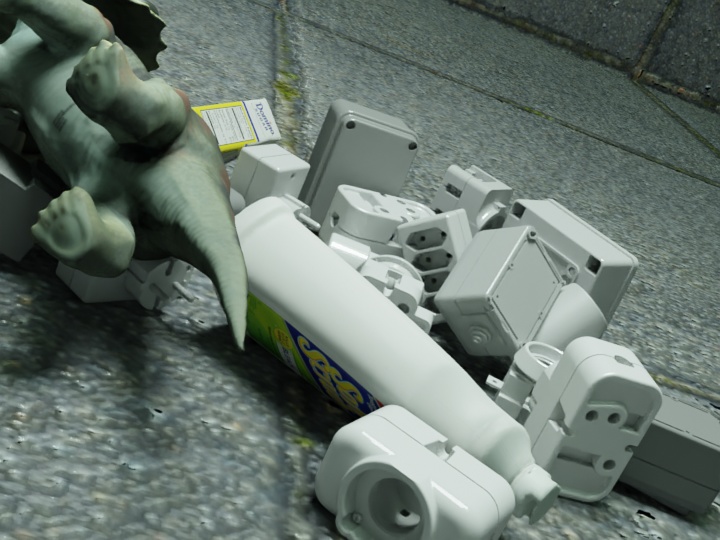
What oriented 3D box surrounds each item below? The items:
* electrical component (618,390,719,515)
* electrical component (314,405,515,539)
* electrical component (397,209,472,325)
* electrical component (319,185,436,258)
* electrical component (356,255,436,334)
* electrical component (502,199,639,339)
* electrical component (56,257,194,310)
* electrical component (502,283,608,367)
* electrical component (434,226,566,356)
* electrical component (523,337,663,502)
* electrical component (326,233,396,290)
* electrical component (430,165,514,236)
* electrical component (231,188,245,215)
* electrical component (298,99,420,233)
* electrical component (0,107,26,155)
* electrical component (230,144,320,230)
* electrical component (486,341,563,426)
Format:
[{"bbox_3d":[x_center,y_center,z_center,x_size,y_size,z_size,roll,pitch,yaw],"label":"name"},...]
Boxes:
[{"bbox_3d":[0.217,0.127,0.755,0.096,0.061,0.061,23,21,-3],"label":"electrical component"},{"bbox_3d":[0.027,0.121,0.577,0.095,0.053,0.059,33,23,22],"label":"electrical component"},{"bbox_3d":[0.075,-0.006,0.877,0.047,0.083,0.076,-12,5,29],"label":"electrical component"},{"bbox_3d":[0.017,-0.028,0.913,0.095,0.059,0.053,11,24,-30],"label":"electrical component"},{"bbox_3d":[0.017,0.023,0.798,0.078,0.058,0.057,24,24,1],"label":"electrical component"},{"bbox_3d":[0.162,0.011,0.908,0.056,0.108,0.109,-1,32,-42],"label":"electrical component"},{"bbox_3d":[-0.138,0.000,0.699,0.076,0.047,0.083,38,25,32],"label":"electrical component"},{"bbox_3d":[0.156,0.063,0.837,0.079,0.077,0.043,56,-3,-26],"label":"electrical component"},{"bbox_3d":[0.100,0.021,0.807,0.061,0.061,0.096,-5,39,45],"label":"electrical component"},{"bbox_3d":[0.149,0.096,0.710,0.054,0.095,0.059,17,22,-17],"label":"electrical component"},{"bbox_3d":[0.000,0.000,0.856,0.078,0.040,0.040,22,21,-5],"label":"electrical component"},{"bbox_3d":[0.098,-0.044,0.996,0.056,0.089,0.050,36,24,28],"label":"electrical component"},{"bbox_3d":[-0.127,-0.040,0.796,0.078,0.058,0.057,36,21,28],"label":"electrical component"},{"bbox_3d":[-0.004,-0.084,0.952,0.078,0.113,0.057,16,20,-19],"label":"electrical component"},{"bbox_3d":[-0.261,-0.093,0.750,0.047,0.076,0.065,18,22,-16],"label":"electrical component"},{"bbox_3d":[-0.064,-0.043,0.829,0.076,0.083,0.047,32,23,20],"label":"electrical component"},{"bbox_3d":[0.125,0.085,0.765,0.066,0.055,0.048,26,21,6],"label":"electrical component"}]
